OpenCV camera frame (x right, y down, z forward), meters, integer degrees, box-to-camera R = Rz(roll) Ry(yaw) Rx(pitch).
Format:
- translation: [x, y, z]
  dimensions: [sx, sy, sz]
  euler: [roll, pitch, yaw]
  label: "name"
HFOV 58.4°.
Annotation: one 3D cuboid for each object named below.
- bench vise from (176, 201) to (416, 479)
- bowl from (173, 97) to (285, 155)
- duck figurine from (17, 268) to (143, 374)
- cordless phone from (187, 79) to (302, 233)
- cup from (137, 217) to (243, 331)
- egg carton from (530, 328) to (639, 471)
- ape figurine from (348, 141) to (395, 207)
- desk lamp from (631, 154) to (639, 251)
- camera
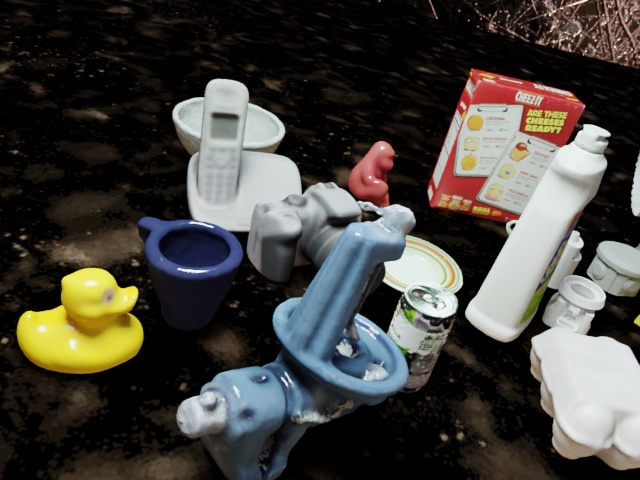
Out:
- translation: [0.003, 0.085, 0.433]
  dimensions: [0.121, 0.220, 0.208]
  euler: [28, 35, 19]
  label: "bench vise"
- translation: [-0.139, -0.150, 0.866]
  dimensions: [0.167, 0.075, 0.167]
  euler: [11, 33, -7]
  label: "bowl"
- translation: [-0.208, 0.064, 0.503]
  dimensions: [0.105, 0.086, 0.077]
  euler: [0, 35, -22]
  label: "duck figurine"
- translation: [-0.087, -0.101, 0.711]
  dimensions: [0.148, 0.185, 0.094]
  euler: [-1, 36, -24]
  label: "cordless phone"
- translation: [-0.138, 0.035, 0.566]
  dimensions: [0.117, 0.095, 0.092]
  euler: [28, 35, 20]
  label: "cup"
- translation: [0.274, 0.155, 0.577]
  dimensions: [0.107, 0.069, 0.150]
  euler: [13, 33, -4]
  label: "egg carton"
- translation: [0.087, -0.106, 0.876]
  dimensions: [0.076, 0.092, 0.078]
  euler: [24, 34, 15]
  label: "ape figurine"
- translation: [0.538, -0.035, 0.839]
  dimensions: [0.203, 0.213, 0.118]
  euler: [21, 33, 10]
  label: "desk lamp"
- translation: [0.006, 0.002, 0.670]
  dimensions: [0.143, 0.101, 0.136]
  euler: [-8, 39, -31]
  label: "camera"
